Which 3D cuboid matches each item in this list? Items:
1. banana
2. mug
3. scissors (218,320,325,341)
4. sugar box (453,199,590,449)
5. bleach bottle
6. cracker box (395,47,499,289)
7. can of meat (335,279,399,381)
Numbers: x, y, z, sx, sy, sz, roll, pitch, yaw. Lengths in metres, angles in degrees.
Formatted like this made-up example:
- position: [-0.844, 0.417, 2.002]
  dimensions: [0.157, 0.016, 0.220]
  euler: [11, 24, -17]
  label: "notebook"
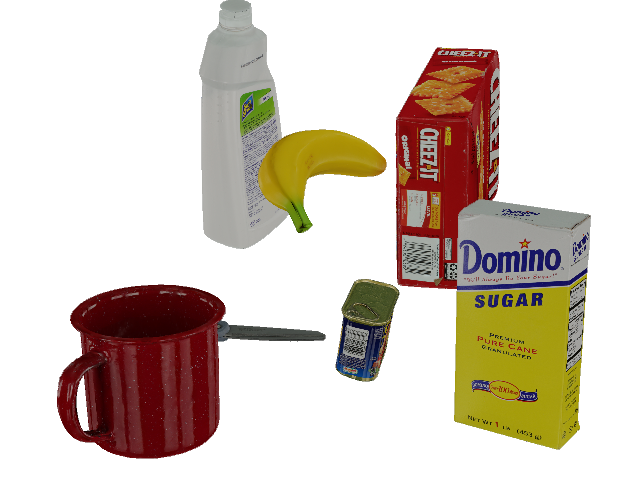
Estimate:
- position: [-0.003, -0.057, 0.850]
  dimensions: [0.037, 0.069, 0.197]
  euler: [-34, 3, 29]
  label: "banana"
- position: [-0.111, 0.084, 0.648]
  dimensions: [0.093, 0.081, 0.117]
  euler: [11, 21, 32]
  label: "mug"
- position: [-0.104, 0.071, 0.971]
  dimensions: [0.201, 0.016, 0.096]
  euler: [-5, 34, -12]
  label: "scissors"
- position: [0.151, 0.062, 0.811]
  dimensions: [0.093, 0.176, 0.048]
  euler: [10, 23, 33]
  label: "sugar box"
- position: [-0.076, -0.119, 1.061]
  dimensions: [0.068, 0.251, 0.102]
  euler: [20, 39, 23]
  label: "bleach bottle"
- position: [0.125, -0.074, 1.007]
  dimensions: [0.072, 0.164, 0.213]
  euler: [5, 27, 15]
  label: "cracker box"
- position: [0.055, 0.107, 1.271]
  dimensions: [0.057, 0.084, 0.102]
  euler: [13, 26, 9]
  label: "can of meat"
